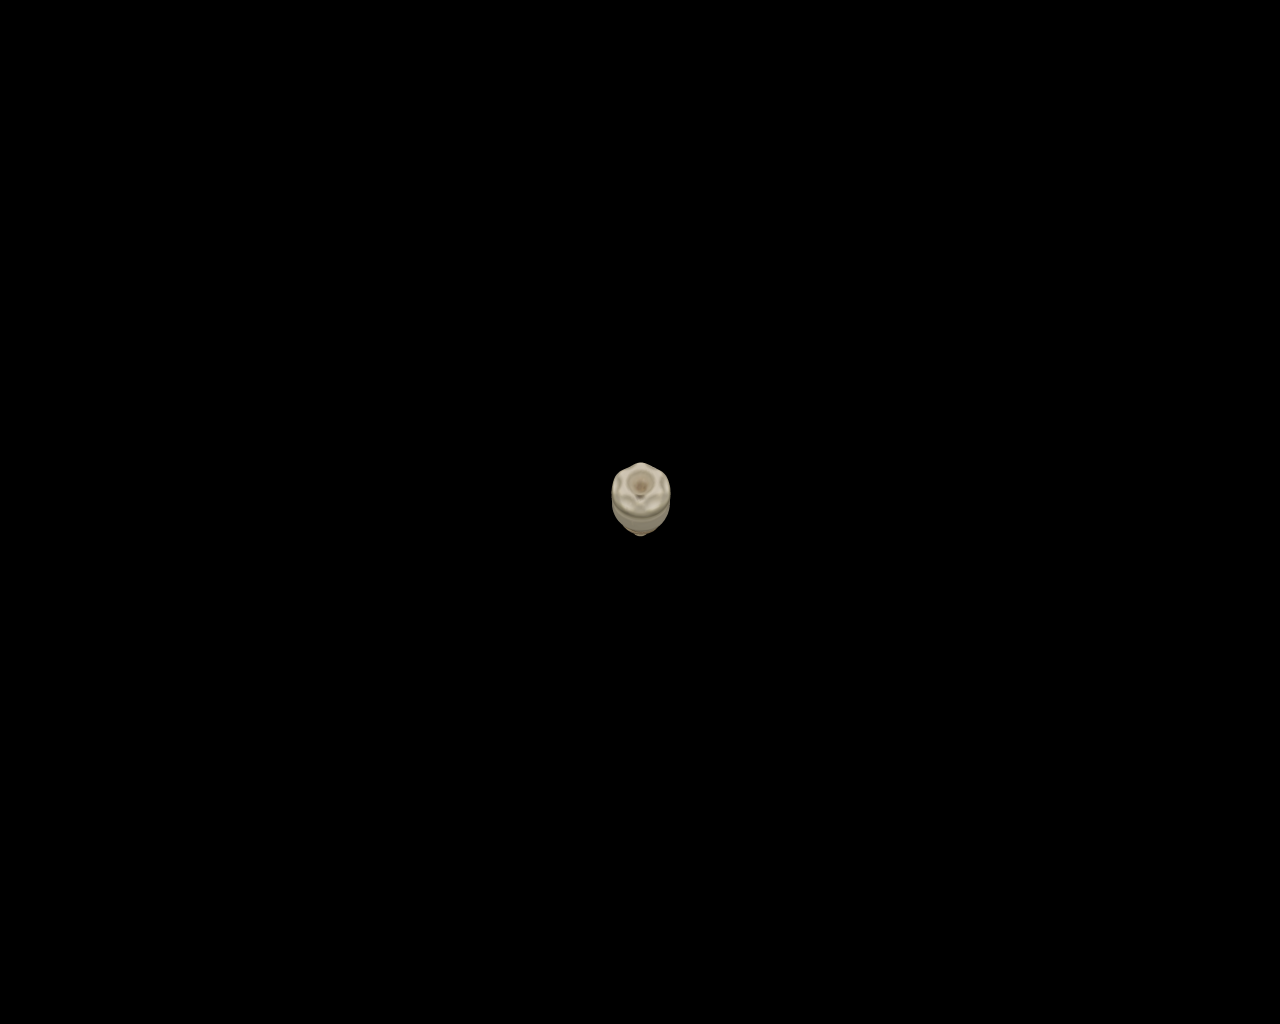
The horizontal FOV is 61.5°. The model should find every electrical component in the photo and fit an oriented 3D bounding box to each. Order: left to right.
[{"bbox_3d":[0.001,-0.003,0.650,0.035,0.035,0.061,0,-30,0],"label":"electrical component"}]
